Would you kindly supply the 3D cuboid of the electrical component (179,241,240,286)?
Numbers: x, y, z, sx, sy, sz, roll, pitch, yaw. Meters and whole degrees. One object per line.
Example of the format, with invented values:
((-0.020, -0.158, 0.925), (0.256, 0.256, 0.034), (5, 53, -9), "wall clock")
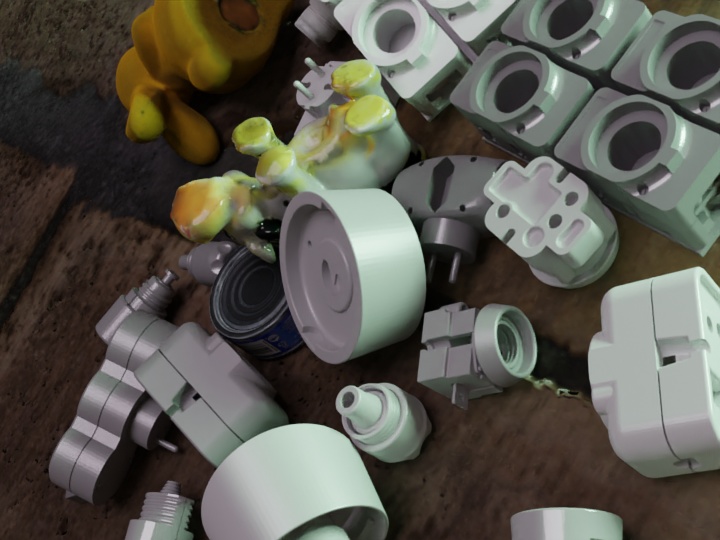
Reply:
((-0.113, -0.005, 0.809), (0.061, 0.035, 0.035), (3, 67, 43), "electrical component")

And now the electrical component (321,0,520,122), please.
((0.024, -0.212, 0.754), (0.105, 0.060, 0.186), (-42, 69, 12), "electrical component")

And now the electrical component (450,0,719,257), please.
((0.150, -0.101, 0.634), (0.105, 0.060, 0.186), (-53, 45, 0), "electrical component")

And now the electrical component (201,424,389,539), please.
((-0.035, 0.143, 0.613), (0.099, 0.099, 0.064), (-43, 52, 10), "electrical component")

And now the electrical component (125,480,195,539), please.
((-0.133, 0.180, 0.709), (0.043, 0.043, 0.081), (-5, 62, 37), "electrical component")

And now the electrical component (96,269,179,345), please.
((-0.168, 0.032, 0.828), (0.078, 0.040, 0.040), (-50, 45, 4), "electrical component")

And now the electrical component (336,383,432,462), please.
((0.010, 0.087, 0.634), (0.043, 0.062, 0.043), (-19, 55, 29), "electrical component")

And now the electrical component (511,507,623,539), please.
((0.102, 0.146, 0.531), (0.055, 0.055, 0.047), (-14, 61, 33), "electrical component")

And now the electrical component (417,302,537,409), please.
((0.068, 0.046, 0.624), (0.055, 0.048, 0.066), (-16, 55, 41), "electrical component")

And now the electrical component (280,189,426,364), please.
((0.000, 0.000, 0.674), (0.108, 0.060, 0.108), (31, 126, 54), "electrical component")

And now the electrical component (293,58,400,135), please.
((-0.020, -0.122, 0.772), (0.047, 0.077, 0.065), (13, 74, 43), "electrical component")

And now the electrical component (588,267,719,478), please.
((0.154, 0.053, 0.543), (0.059, 0.054, 0.095), (-16, 56, 31), "electrical component")

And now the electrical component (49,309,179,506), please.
((-0.157, 0.104, 0.769), (0.074, 0.052, 0.138), (24, 83, 13), "electrical component")

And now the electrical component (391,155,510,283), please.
((0.059, -0.029, 0.677), (0.077, 0.043, 0.079), (0, 69, 41), "electrical component")

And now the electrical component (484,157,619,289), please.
((0.114, -0.024, 0.620), (0.058, 0.057, 0.078), (-49, 45, 5), "electrical component")

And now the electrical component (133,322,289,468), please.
((-0.095, 0.082, 0.712), (0.059, 0.053, 0.095), (-45, 63, -6), "electrical component")
